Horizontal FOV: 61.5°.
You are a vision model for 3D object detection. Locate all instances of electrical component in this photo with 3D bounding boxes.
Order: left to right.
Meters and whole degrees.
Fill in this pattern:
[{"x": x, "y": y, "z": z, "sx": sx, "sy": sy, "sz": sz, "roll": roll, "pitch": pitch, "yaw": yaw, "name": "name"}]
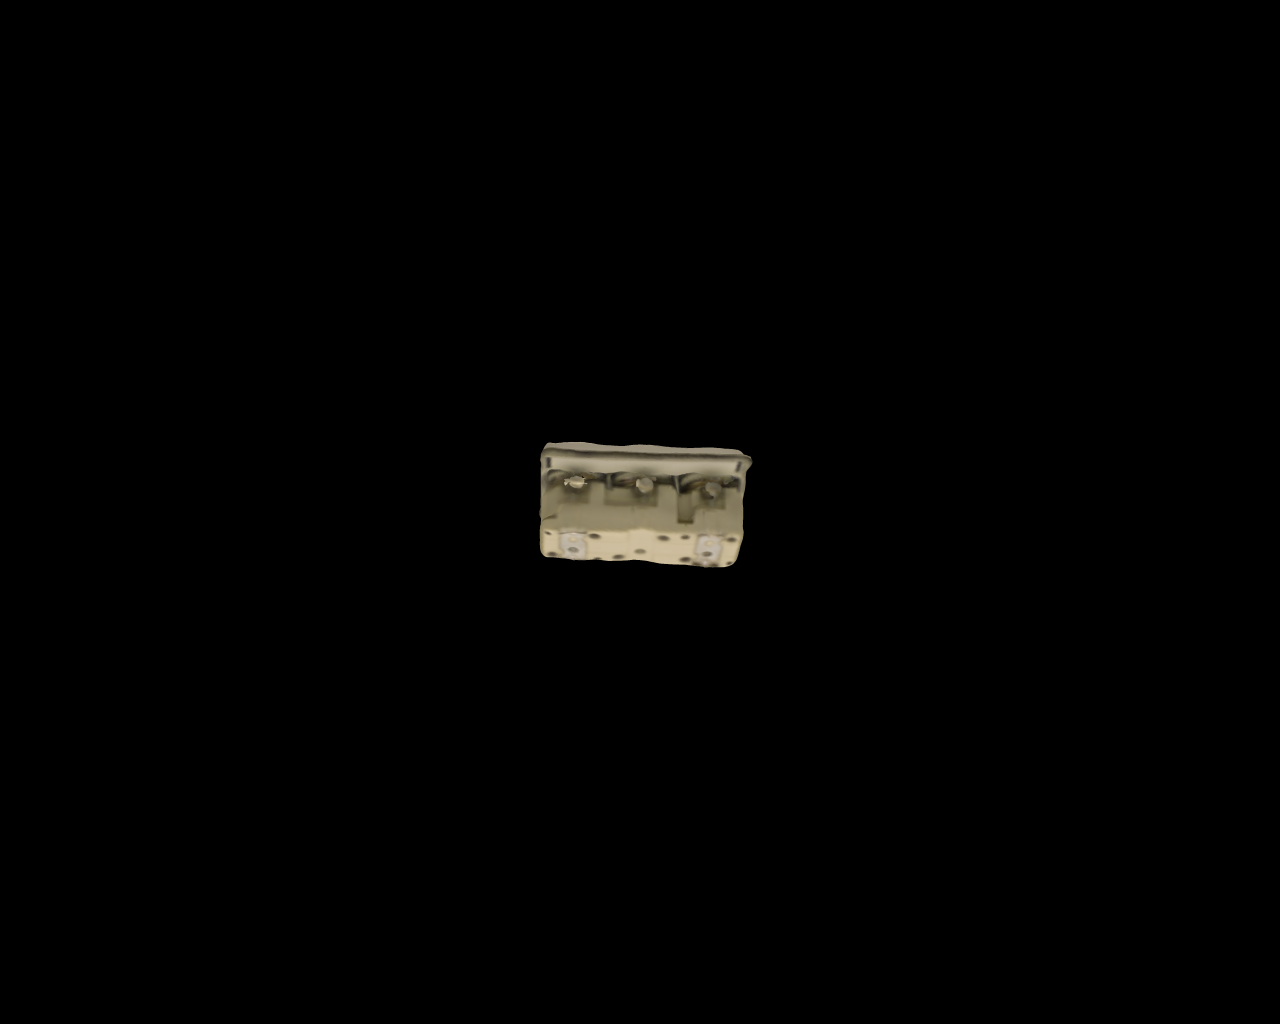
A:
[{"x": 0.001, "y": -0.003, "z": 0.650, "sx": 0.121, "sy": 0.063, "sz": 0.078, "roll": 3, "pitch": -32, "yaw": -5, "name": "electrical component"}]
